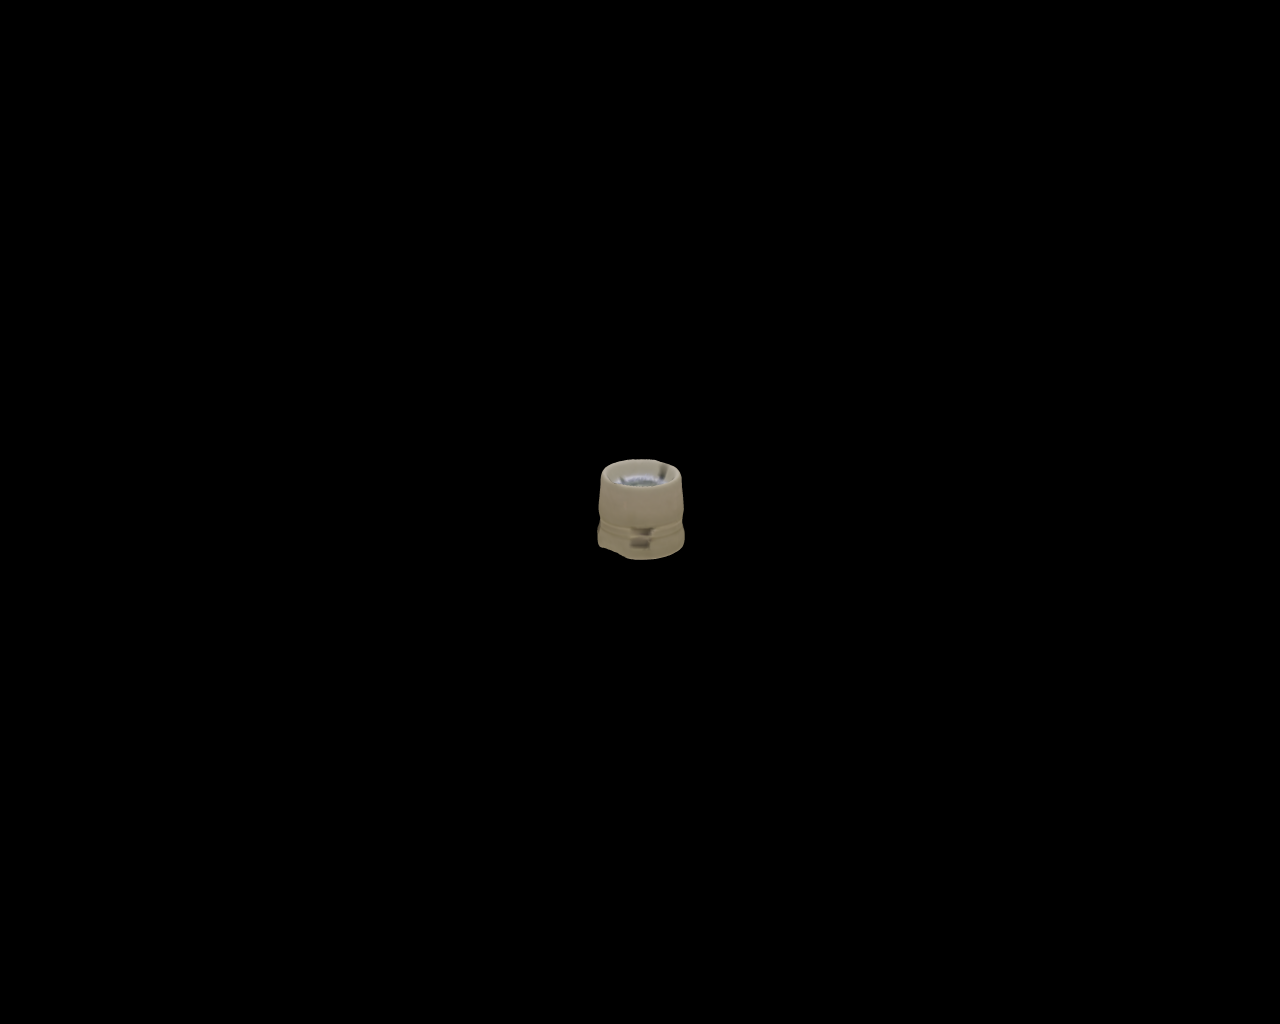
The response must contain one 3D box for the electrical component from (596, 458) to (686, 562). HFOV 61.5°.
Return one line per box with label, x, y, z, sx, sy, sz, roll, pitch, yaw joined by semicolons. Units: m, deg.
electrical component;0.001;-0.003;0.650;0.055;0.047;0.055;0;24;0
